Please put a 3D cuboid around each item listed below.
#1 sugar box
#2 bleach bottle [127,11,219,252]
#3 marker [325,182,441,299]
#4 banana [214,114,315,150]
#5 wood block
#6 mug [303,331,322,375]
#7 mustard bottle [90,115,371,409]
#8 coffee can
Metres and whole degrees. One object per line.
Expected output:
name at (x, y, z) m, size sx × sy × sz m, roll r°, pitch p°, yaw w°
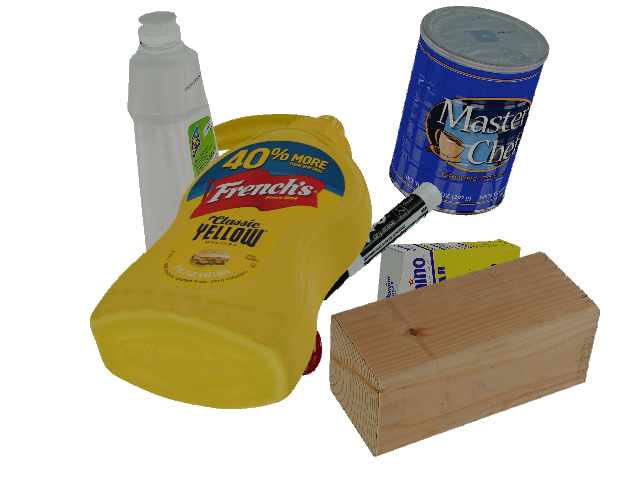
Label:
sugar box at (0.151, 0.050, 1.248) m, size 0.175 × 0.093 × 0.048 m, roll -4°, pitch 14°, yaw -33°
bleach bottle at (-0.111, -0.060, 0.851) m, size 0.068 × 0.251 × 0.102 m, roll 2°, pitch 31°, yaw 8°
marker at (0.036, 0.001, 0.725) m, size 0.121 × 0.020 × 0.020 m, roll -39°, pitch 19°, yaw -25°
banana at (-0.055, -0.128, 1.305) m, size 0.198 × 0.037 × 0.069 m, roll 7°, pitch 39°, yaw 17°
wood block at (0.119, 0.092, 0.903) m, size 0.205 × 0.090 × 0.091 m, roll -15°, pitch 40°, yaw -19°
mug at (-0.043, 0.087, 1.010) m, size 0.117 × 0.081 × 0.093 m, roll 25°, pitch 32°, yaw 36°
mustard bottle at (-0.027, -0.004, 0.527) m, size 0.096 × 0.058 × 0.191 m, roll 5°, pitch 39°, yaw 22°
coffee can at (0.119, -0.107, 0.879) m, size 0.102 × 0.140 × 0.103 m, roll 7°, pitch 37°, yaw -5°
